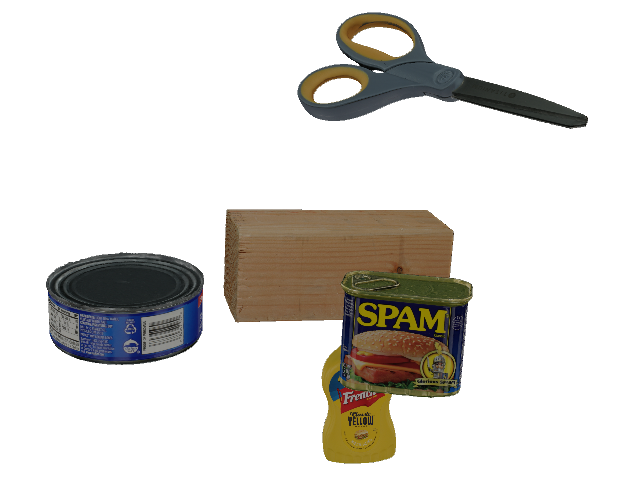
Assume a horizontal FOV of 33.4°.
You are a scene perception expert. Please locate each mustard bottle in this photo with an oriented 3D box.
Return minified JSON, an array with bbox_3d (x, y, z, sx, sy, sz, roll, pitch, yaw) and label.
[{"bbox_3d":[0.050,0.193,1.392,0.096,0.192,0.058,-2,15,-3],"label":"mustard bottle"}]

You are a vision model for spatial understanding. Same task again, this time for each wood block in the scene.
[{"bbox_3d":[0.014,0.023,1.037,0.206,0.091,0.090,0,15,-13],"label":"wood block"}]

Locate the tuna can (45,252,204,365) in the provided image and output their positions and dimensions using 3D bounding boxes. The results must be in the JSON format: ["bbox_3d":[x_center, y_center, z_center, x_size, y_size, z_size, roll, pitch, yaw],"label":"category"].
[{"bbox_3d":[-0.107,0.037,0.591,0.086,0.034,0.086,2,19,-1],"label":"tuna can"}]

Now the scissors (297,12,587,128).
[{"bbox_3d":[0.057,-0.084,0.633,0.202,0.096,0.016,45,-8,47],"label":"scissors"}]

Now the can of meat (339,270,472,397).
[{"bbox_3d":[0.065,0.074,0.842,0.102,0.084,0.057,5,15,7],"label":"can of meat"}]
